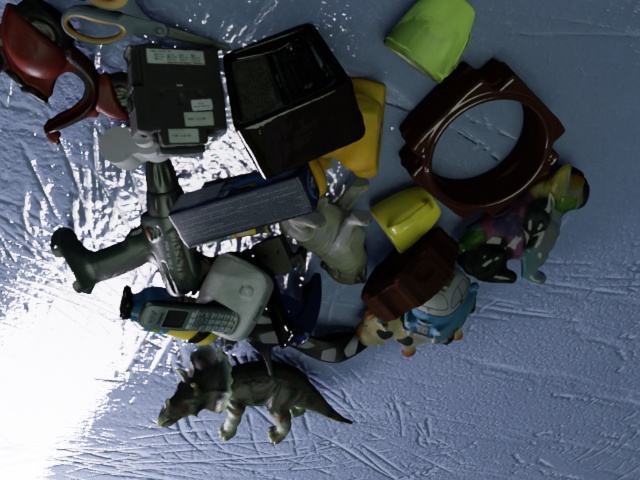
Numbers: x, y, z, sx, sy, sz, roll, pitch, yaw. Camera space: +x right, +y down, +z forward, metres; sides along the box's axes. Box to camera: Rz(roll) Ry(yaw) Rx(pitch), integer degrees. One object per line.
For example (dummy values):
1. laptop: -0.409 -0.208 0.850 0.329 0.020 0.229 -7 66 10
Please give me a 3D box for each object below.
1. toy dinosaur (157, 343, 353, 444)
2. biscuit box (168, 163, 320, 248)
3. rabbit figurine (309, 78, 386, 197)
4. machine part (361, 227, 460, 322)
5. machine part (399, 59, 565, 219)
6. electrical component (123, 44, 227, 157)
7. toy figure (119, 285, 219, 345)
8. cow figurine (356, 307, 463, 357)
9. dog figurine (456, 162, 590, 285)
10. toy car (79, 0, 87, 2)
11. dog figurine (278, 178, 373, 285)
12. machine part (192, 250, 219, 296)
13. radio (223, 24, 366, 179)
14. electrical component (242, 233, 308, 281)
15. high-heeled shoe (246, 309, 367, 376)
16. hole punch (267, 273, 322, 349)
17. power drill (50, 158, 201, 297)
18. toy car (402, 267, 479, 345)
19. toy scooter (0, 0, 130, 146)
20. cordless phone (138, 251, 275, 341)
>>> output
1. toy dinosaur: -0.110 0.295 1.056 0.405 0.131 0.192 3 127 -18
2. biscuit box: -0.103 -0.051 0.744 0.203 0.059 0.062 -14 122 16
3. rabbit figurine: 0.002 -0.151 0.756 0.173 0.122 0.162 7 136 3
4. machine part: 0.143 0.052 0.871 0.179 0.179 0.056 -41 99 20
5. machine part: 0.236 -0.143 0.796 0.201 0.087 0.201 33 114 -28
6. electrical component: -0.181 -0.172 0.676 0.115 0.058 0.134 -5 93 -25
7. toy figure: -0.253 0.128 0.926 0.180 0.082 0.089 15 143 -28
8. cow figurine: 0.162 0.151 1.003 0.195 0.086 0.127 -17 125 0
9. dog figurine: 0.329 -0.044 0.875 0.192 0.108 0.219 4 121 -8
10. toy car: -0.214 -0.334 0.604 0.202 0.053 0.089 -12 148 2
11. dog figurine: 0.000 0.000 0.856 0.172 0.121 0.190 11 137 4
12. machine part: -0.170 0.072 0.924 0.139 0.039 0.084 27 110 -23
13. radio: -0.037 -0.176 0.640 0.131 0.230 0.073 -21 130 3
14. electrical component: -0.072 0.031 0.898 0.102 0.045 0.078 -26 95 21
15. high-heeled shoe: -0.019 0.163 1.013 0.249 0.086 0.145 -14 98 -20
16. hole punch: -0.038 0.119 0.908 0.092 0.116 0.142 -11 166 -19
17. power drill: -0.293 -0.008 0.823 0.207 0.086 0.231 -17 118 -4
18. toy car: 0.201 0.094 0.910 0.109 0.162 0.102 17 131 29
19. toy scooter: -0.328 -0.195 0.671 0.135 0.075 0.183 -41 125 9
20. cordless phone: -0.175 0.082 0.820 0.184 0.089 0.146 8 123 -38
